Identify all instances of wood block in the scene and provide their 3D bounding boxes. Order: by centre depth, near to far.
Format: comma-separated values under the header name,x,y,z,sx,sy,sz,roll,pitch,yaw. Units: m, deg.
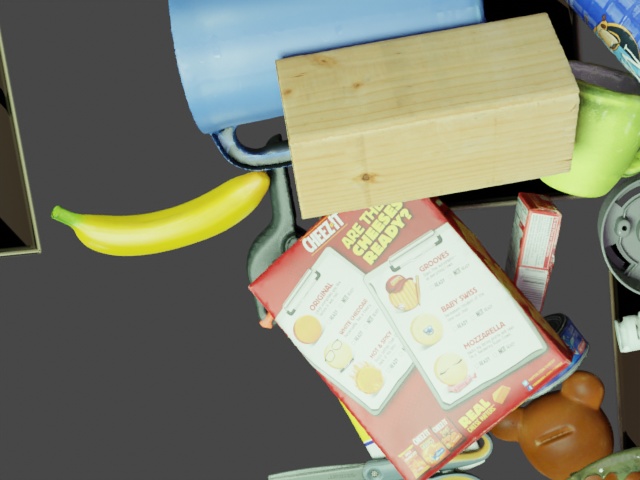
name,x,y,z,sx,sy,sz,roll,pitch,yaw
wood block,0.078,-0.092,0.797,0.206,0.090,0.091,-10,142,0

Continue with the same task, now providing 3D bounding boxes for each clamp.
name,x,y,z,sx,sy,sz,roll,pitch,yaw
clamp,-0.006,0.001,0.942,0.120,0.039,0.171,16,108,6

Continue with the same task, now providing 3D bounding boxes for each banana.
name,x,y,z,sx,sy,sz,roll,pitch,yaw
banana,-0.132,-0.018,0.937,0.198,0.069,0.037,-11,63,10

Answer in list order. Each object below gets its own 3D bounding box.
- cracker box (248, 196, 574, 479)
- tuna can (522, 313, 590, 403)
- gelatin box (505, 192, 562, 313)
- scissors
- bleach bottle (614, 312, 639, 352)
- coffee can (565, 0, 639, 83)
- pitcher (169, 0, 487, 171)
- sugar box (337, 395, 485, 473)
name,x,y,z,sx,sy,sz,roll,pitch,yaw
cracker box,0.074,0.065,0.870,0.164,0.072,0.214,-42,80,12
tuna can,0.187,0.101,0.922,0.086,0.086,0.034,-36,96,12
gelatin box,0.180,0.009,0.907,0.030,0.073,0.089,9,103,2
scissors,0.063,0.221,0.955,0.202,0.016,0.096,-21,103,10
bleach bottle,0.382,0.069,0.908,0.251,0.068,0.102,-11,102,10
coffee can,0.264,-0.174,0.810,0.103,0.102,0.140,-40,67,13
pitcher,0.008,-0.159,0.861,0.243,0.149,0.145,-9,63,4
sugar box,0.069,0.138,0.964,0.093,0.048,0.176,-26,103,11
